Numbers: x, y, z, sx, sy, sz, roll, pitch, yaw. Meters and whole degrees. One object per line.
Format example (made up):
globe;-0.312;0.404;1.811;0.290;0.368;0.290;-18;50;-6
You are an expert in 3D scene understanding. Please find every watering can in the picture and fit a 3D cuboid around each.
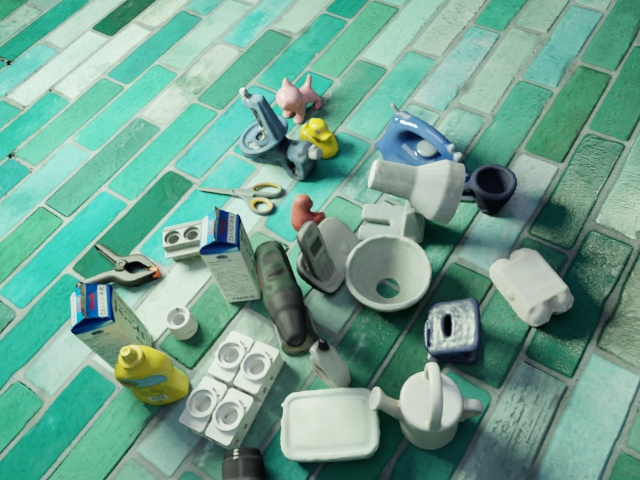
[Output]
watering can;0.170;0.264;0.916;0.173;0.194;0.100;-18;57;-5

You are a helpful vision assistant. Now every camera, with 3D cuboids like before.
camera;-0.107;0.404;0.917;0.143;0.101;0.136;-9;56;1

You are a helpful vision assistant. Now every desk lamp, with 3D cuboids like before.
desk lamp;0.174;-0.074;1.124;0.203;0.214;0.118;5;58;10

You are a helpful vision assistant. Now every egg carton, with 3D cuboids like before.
egg carton;0.394;0.088;1.077;0.107;0.069;0.150;-26;58;-10

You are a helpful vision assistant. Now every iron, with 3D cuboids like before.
iron;0.240;-0.193;1.237;0.119;0.142;0.257;-42;62;-19

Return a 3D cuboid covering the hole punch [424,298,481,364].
hole punch;0.238;0.165;1.034;0.101;0.091;0.108;1;57;8

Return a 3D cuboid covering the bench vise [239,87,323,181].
bench vise;-0.092;-0.243;1.264;0.207;0.220;0.121;4;58;10

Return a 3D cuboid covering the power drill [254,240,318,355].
power drill;-0.057;0.123;1.028;0.075;0.209;0.229;-19;57;-5

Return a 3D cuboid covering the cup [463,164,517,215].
cup;0.341;-0.093;1.187;0.117;0.095;0.091;-10;56;1

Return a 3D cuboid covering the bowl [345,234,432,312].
bowl;0.132;0.076;1.115;0.167;0.075;0.167;-3;57;5

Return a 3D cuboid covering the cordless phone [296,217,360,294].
cordless phone;0.010;0.004;1.111;0.094;0.185;0.148;19;62;19

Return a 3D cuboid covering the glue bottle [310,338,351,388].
glue bottle;0.012;0.206;0.986;0.078;0.173;0.037;34;67;26

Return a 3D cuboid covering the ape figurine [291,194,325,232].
ape figurine;-0.032;-0.062;1.215;0.076;0.092;0.077;-34;59;-14

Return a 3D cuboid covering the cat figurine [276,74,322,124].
cat figurine;-0.058;-0.349;1.390;0.067;0.118;0.128;33;67;25

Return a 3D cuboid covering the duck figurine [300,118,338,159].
duck figurine;-0.006;-0.249;1.338;0.078;0.086;0.104;-40;61;-18
